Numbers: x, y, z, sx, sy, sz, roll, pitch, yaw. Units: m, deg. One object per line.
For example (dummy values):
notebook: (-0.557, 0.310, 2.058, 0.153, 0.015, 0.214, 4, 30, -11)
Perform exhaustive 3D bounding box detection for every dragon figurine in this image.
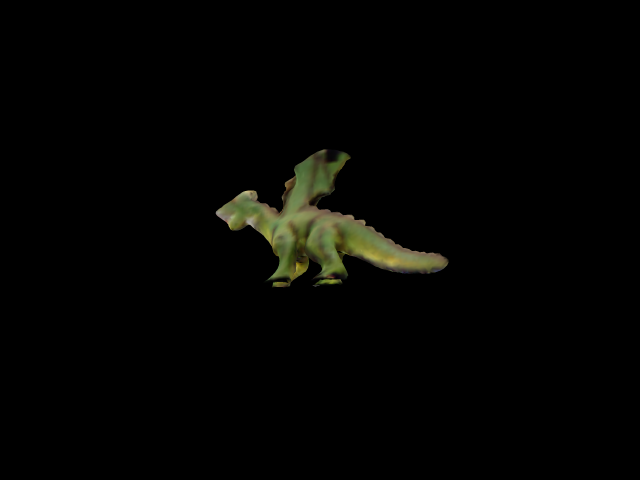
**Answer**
dragon figurine: (0.003, -0.043, 0.850, 0.409, 0.246, 0.121, -7, -18, 25)
